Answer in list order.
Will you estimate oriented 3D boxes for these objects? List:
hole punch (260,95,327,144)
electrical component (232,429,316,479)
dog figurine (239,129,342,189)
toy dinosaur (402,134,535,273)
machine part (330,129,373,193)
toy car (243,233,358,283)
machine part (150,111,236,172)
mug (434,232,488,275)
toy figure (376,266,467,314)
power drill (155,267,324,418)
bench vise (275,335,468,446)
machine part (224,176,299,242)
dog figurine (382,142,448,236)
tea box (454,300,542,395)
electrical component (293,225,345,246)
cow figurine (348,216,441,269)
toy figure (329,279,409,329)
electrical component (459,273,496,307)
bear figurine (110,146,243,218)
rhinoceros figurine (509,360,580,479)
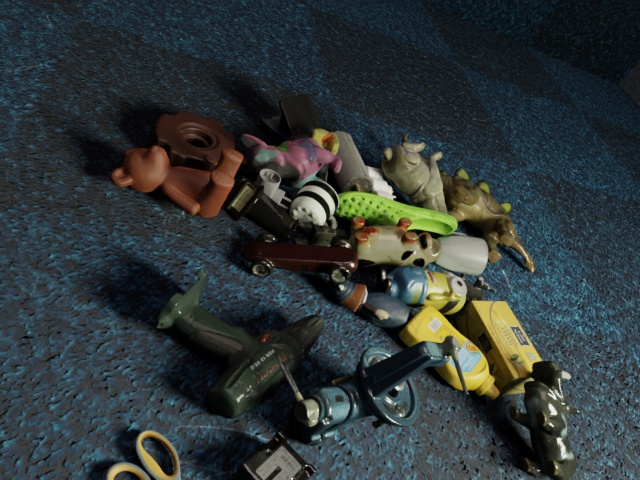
[{"bbox_3d":[-0.066,-0.269,1.271,0.142,0.092,0.115,-27,95,-49],"label":"hole punch"},{"bbox_3d":[-0.071,0.303,0.664,0.075,0.047,0.119,45,39,19],"label":"electrical component"},{"bbox_3d":[-0.070,-0.178,1.143,0.219,0.108,0.192,12,43,-17],"label":"dog figurine"},{"bbox_3d":[0.360,-0.095,1.327,0.471,0.105,0.198,45,33,5],"label":"toy dinosaur"},{"bbox_3d":[0.062,-0.171,1.237,0.079,0.079,0.243,5,45,-28],"label":"machine part"},{"bbox_3d":[-0.034,0.035,0.951,0.202,0.053,0.089,3,41,0],"label":"toy car"},{"bbox_3d":[-0.252,-0.190,1.080,0.179,0.056,0.179,17,39,-14],"label":"machine part"},{"bbox_3d":[0.299,0.020,1.176,0.107,0.080,0.110,8,48,-12],"label":"mug"},{"bbox_3d":[0.194,0.095,1.031,0.180,0.089,0.082,5,57,-15],"label":"toy figure"},{"bbox_3d":[-0.121,0.136,0.798,0.207,0.086,0.232,40,42,1],"label":"power drill"},{"bbox_3d":[0.080,0.194,0.735,0.223,0.240,0.129,22,40,-41],"label":"bench vise"},{"bbox_3d":[-0.107,-0.052,1.013,0.139,0.084,0.039,34,12,-8],"label":"machine part"},{"bbox_3d":[0.216,-0.112,1.217,0.172,0.121,0.190,7,61,-24],"label":"dog figurine"},{"bbox_3d":[0.340,0.200,1.015,0.098,0.068,0.170,3,45,-29],"label":"tea box"},{"bbox_3d":[-0.002,-0.003,1.024,0.094,0.063,0.021,5,46,-27],"label":"electrical component"},{"bbox_3d":[0.148,0.021,1.066,0.195,0.127,0.085,0,45,-12],"label":"cow figurine"},{"bbox_3d":[0.083,0.111,0.959,0.154,0.064,0.058,23,78,-1],"label":"toy figure"},{"bbox_3d":[0.315,0.111,1.113,0.078,0.045,0.102,39,39,9],"label":"electrical component"},{"bbox_3d":[-0.254,-0.123,0.951,0.196,0.132,0.120,28,35,-12],"label":"bear figurine"},{"bbox_3d":[0.379,0.295,0.882,0.112,0.073,0.190,8,70,-25],"label":"rhinoceros figurine"}]
